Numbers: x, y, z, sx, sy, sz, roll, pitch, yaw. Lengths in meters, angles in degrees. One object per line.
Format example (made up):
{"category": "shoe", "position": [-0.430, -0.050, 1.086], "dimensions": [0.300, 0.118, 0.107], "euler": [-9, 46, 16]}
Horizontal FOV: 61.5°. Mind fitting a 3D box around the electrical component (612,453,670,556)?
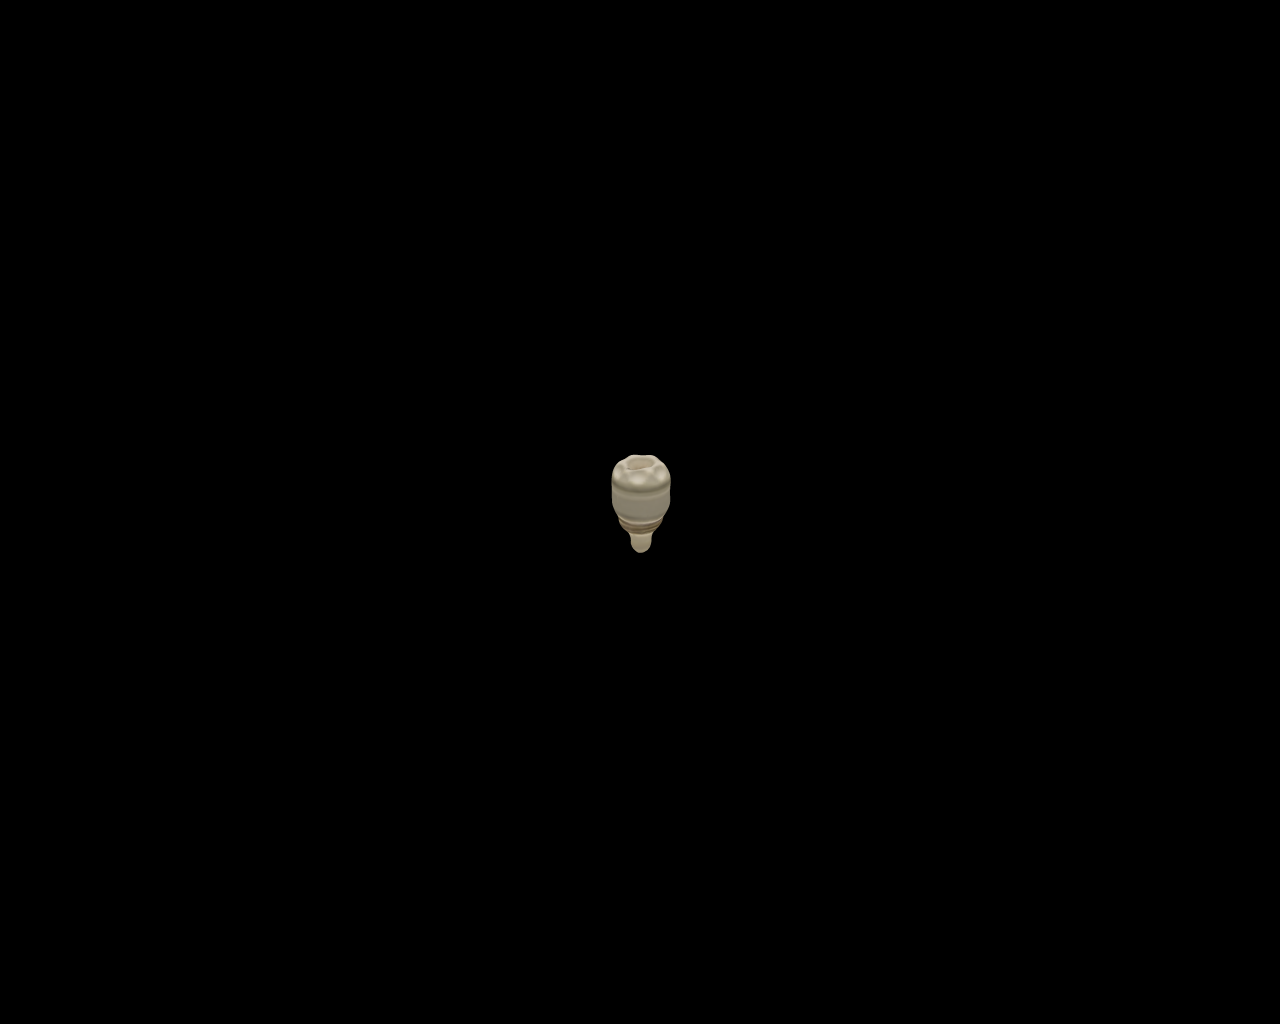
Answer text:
{"category": "electrical component", "position": [0.001, -0.003, 0.650], "dimensions": [0.035, 0.061, 0.035], "euler": [0, 26, 0]}
